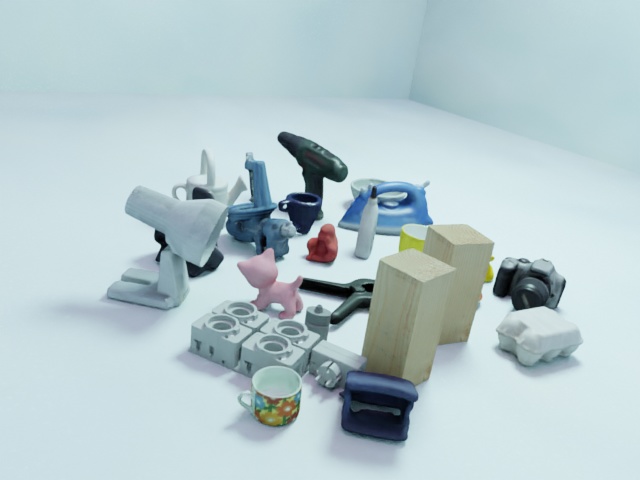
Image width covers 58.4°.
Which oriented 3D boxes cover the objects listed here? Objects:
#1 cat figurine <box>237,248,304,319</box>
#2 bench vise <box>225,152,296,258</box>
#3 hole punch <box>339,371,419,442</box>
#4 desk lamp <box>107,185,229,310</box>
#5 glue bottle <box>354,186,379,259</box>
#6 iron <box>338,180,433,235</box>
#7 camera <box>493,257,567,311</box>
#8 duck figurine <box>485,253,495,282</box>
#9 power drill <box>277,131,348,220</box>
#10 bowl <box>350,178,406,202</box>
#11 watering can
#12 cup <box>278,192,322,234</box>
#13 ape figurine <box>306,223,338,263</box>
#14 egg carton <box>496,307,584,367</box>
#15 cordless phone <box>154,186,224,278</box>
[{"bbox_3d":[-0.091,0.076,1.076,0.127,0.118,0.067,14,24,14],"label":"cat figurine"},{"bbox_3d":[-0.123,-0.079,1.295,0.206,0.220,0.122,18,25,22],"label":"bench vise"},{"bbox_3d":[0.084,0.222,0.831,0.108,0.091,0.101,9,23,3],"label":"hole punch"},{"bbox_3d":[-0.274,0.013,1.038,0.203,0.213,0.118,10,23,4],"label":"desk lamp"},{"bbox_3d":[0.117,-0.046,1.360,0.037,0.173,0.078,13,24,11],"label":"glue bottle"},{"bbox_3d":[0.179,-0.097,1.539,0.259,0.141,0.118,0,24,-18],"label":"iron"},{"bbox_3d":[0.446,0.095,1.235,0.142,0.101,0.137,20,26,26],"label":"camera"},{"bbox_3d":[0.378,0.040,1.359,0.078,0.086,0.104,0,24,-18],"label":"duck figurine"},{"bbox_3d":[-0.034,-0.169,1.549,0.228,0.208,0.076,22,27,28],"label":"power drill"},{"bbox_3d":[0.166,-0.123,1.678,0.167,0.075,0.167,7,23,-3],"label":"bowl"},{"bbox_3d":[-0.266,-0.127,1.391,0.173,0.194,0.100,-13,31,-40],"label":"watering can"},{"bbox_3d":[-0.056,-0.063,1.439,0.118,0.095,0.091,-9,28,-34],"label":"cup"},{"bbox_3d":[0.012,0.005,1.309,0.076,0.092,0.077,-10,29,-36],"label":"ape figurine"},{"bbox_3d":[0.408,0.178,1.070,0.151,0.069,0.107,-5,27,-29],"label":"egg carton"},{"bbox_3d":[-0.269,-0.032,1.181,0.147,0.185,0.094,17,25,19],"label":"cordless phone"}]
